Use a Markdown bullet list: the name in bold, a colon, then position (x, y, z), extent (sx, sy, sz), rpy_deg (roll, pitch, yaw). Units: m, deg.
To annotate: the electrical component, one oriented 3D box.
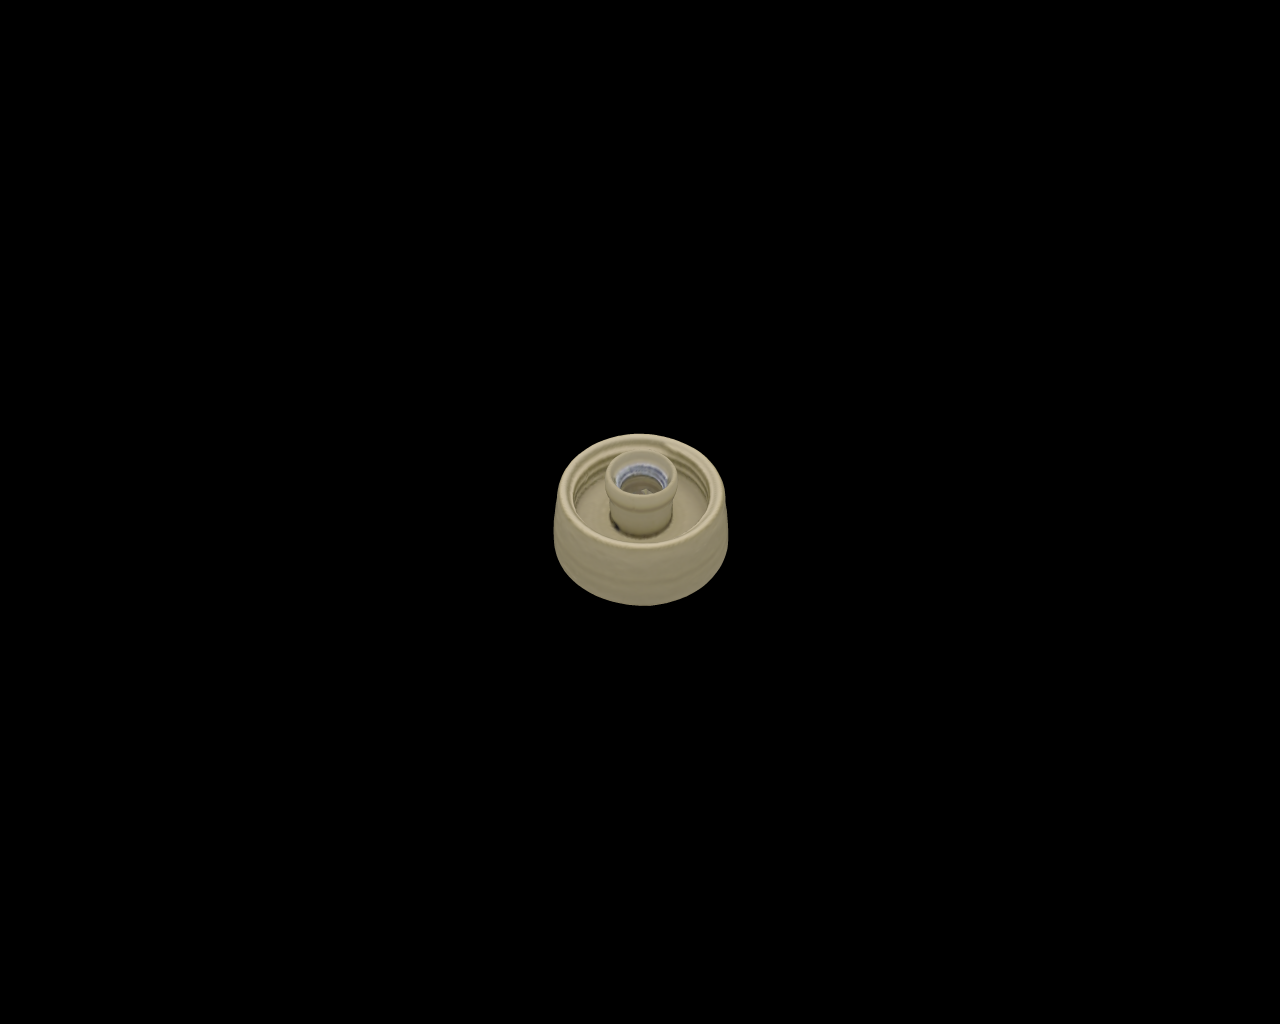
- **electrical component**: position (0.001, -0.003, 0.650), extent (0.108, 0.108, 0.060), rpy_deg (0, -45, 0)
